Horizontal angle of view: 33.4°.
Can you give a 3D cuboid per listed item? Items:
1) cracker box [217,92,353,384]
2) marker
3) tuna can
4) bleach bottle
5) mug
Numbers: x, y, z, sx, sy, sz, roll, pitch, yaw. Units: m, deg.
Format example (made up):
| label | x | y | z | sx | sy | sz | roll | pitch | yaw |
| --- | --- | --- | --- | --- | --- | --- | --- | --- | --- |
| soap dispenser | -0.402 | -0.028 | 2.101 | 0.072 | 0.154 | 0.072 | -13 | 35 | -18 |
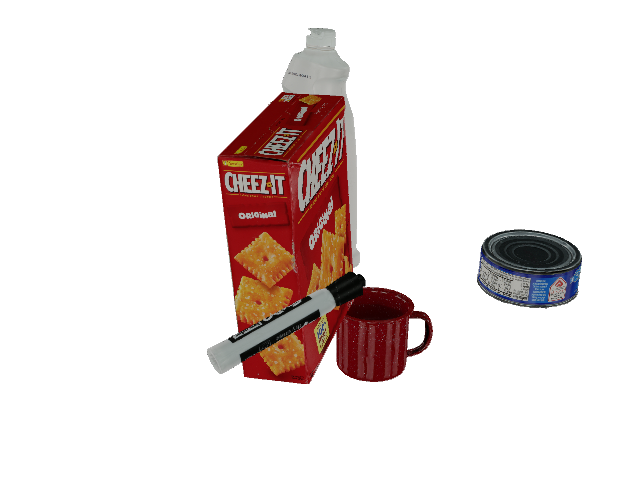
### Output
| label | x | y | z | sx | sy | sz | roll | pitch | yaw |
| --- | --- | --- | --- | --- | --- | --- | --- | --- | --- |
| cracker box | -0.022 | -0.006 | 0.957 | 0.072 | 0.214 | 0.164 | 5 | 28 | 16 |
| marker | -0.020 | 0.053 | 0.722 | 0.121 | 0.020 | 0.020 | -28 | 11 | -21 |
| tuna can | 0.177 | 0.022 | 0.905 | 0.086 | 0.034 | 0.086 | 2 | 25 | -1 |
| bleach bottle | 0.000 | -0.098 | 1.140 | 0.103 | 0.251 | 0.067 | 17 | 21 | 37 |
| mug | 0.072 | 0.109 | 1.231 | 0.117 | 0.081 | 0.093 | -3 | 22 | -8 |
